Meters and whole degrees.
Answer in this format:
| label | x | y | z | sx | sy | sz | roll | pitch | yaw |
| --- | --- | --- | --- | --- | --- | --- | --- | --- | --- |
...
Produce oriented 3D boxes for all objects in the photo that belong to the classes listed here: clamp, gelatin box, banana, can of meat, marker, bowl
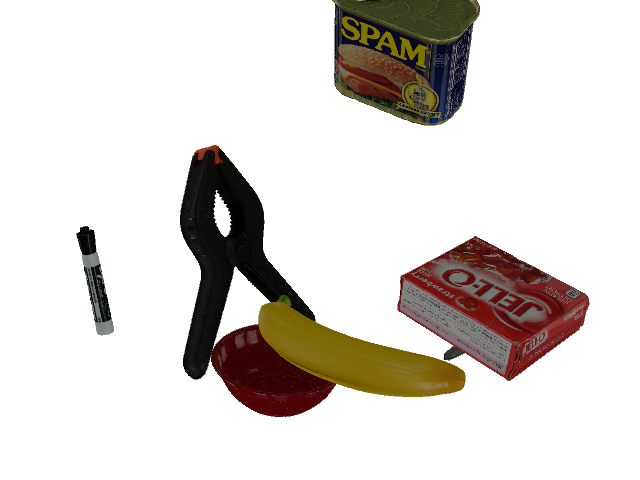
| label | x | y | z | sx | sy | sz | roll | pitch | yaw |
| --- | --- | --- | --- | --- | --- | --- | --- | --- | --- |
| clamp | -0.077 | 0.014 | 1.015 | 0.036 | 0.210 | 0.164 | -9 | 0 | 43 |
| gelatin box | 0.103 | 0.038 | 0.640 | 0.073 | 0.030 | 0.089 | -25 | 43 | -38 |
| banana | 0.015 | 0.080 | 0.815 | 0.198 | 0.037 | 0.069 | 22 | 39 | 40 |
| can of meat | 0.057 | -0.138 | 0.760 | 0.102 | 0.084 | 0.057 | 26 | 54 | 21 |
| marker | -0.240 | 0.043 | 1.139 | 0.020 | 0.121 | 0.020 | -7 | 19 | 2 |
| bowl | -0.048 | 0.159 | 1.256 | 0.162 | 0.055 | 0.162 | 2 | 25 | -1 |

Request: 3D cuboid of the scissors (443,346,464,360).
| label | x | y | z | sx | sy | sz | roll | pitch | yaw |
| --- | --- | --- | --- | --- | --- | --- | --- | --- | --- |
| scissors | 0.153 | 0.058 | 0.951 | 0.201 | 0.016 | 0.096 | -10 | 38 | -37 |
